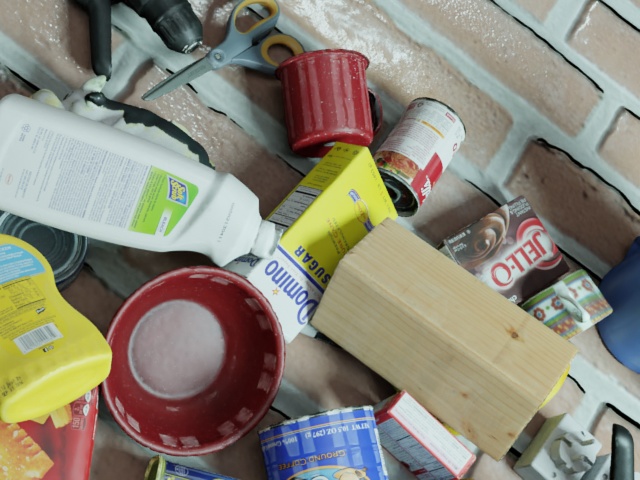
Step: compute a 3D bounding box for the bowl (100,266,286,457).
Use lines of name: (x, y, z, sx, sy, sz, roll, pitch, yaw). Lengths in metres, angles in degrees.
bowl: (-0.113, 0.099, 0.908, 0.161, 0.055, 0.162, -3, 97, -23)

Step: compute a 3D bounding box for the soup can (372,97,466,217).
soup can: (0.091, -0.082, 1.045, 0.068, 0.069, 0.102, 37, 65, -3)

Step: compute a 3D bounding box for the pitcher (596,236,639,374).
pitcher: (0.369, 0.051, 0.991, 0.149, 0.243, 0.145, 38, 68, 4)

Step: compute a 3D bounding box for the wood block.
wood block: (0.108, 0.084, 0.942, 0.206, 0.090, 0.090, 36, 42, 13)

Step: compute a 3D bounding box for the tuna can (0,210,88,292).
tuna can: (-0.245, 0.005, 0.927, 0.086, 0.034, 0.086, 6, 70, -16)

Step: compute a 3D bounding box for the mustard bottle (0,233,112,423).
mustard bottle: (-0.252, 0.049, 0.843, 0.096, 0.058, 0.192, -25, 60, -30)

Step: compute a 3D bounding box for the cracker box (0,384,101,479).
cracker box: (-0.289, 0.175, 0.834, 0.213, 0.072, 0.164, 10, 69, -14)

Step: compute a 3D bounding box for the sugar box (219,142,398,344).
sugar box: (-0.006, 0.001, 0.974, 0.176, 0.048, 0.093, -51, 133, -26)

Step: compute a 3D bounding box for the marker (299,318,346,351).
marker: (0.038, 0.099, 0.993, 0.121, 0.020, 0.020, 23, 66, -9)

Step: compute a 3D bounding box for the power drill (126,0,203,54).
power drill: (-0.122, -0.277, 1.026, 0.187, 0.057, 0.184, -31, 84, -39)

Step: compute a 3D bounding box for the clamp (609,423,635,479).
clamp: (0.264, 0.267, 0.957, 0.210, 0.165, 0.036, 43, 26, -7)

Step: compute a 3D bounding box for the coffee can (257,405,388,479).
coffee can: (0.010, 0.219, 0.897, 0.102, 0.103, 0.140, -7, 74, -20)

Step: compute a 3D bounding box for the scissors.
scissors: (-0.082, -0.165, 1.026, 0.096, 0.016, 0.201, 40, 53, -10)

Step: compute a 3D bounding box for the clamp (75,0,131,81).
clamp: (-0.192, -0.240, 1.027, 0.120, 0.039, 0.171, -20, 81, -34)

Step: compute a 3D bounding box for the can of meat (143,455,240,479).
can of meat: (-0.109, 0.238, 0.879, 0.083, 0.058, 0.102, 18, 68, -14)

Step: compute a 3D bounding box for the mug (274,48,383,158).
mug: (0.015, -0.127, 1.032, 0.117, 0.093, 0.081, 5, 74, -43)

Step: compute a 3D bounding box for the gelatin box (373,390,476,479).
gelatin box: (0.087, 0.178, 0.952, 0.089, 0.073, 0.030, 42, 65, 0)

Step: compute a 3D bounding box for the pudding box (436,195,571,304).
pudding box: (0.179, 0.020, 1.054, 0.113, 0.039, 0.090, -29, 82, -24)

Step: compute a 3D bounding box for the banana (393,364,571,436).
banana: (0.154, 0.146, 0.998, 0.197, 0.037, 0.069, 0, 90, -23)

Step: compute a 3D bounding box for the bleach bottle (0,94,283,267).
bleach bottle: (-0.156, -0.033, 0.889, 0.250, 0.068, 0.103, 21, 102, -5)
